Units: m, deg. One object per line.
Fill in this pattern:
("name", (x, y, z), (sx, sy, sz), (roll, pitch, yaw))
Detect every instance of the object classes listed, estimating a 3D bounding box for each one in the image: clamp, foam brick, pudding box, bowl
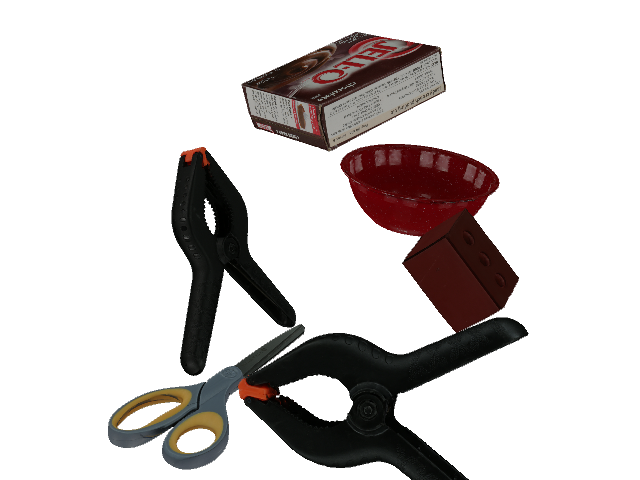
("clamp", (0.037, 0.107, 0.624), (0.172, 0.120, 0.039), (-3, -8, 18))
("foam brick", (0.116, 0.025, 0.876), (0.051, 0.078, 0.052), (-33, 9, 36))
("pudding box", (0.017, -0.107, 0.744), (0.113, 0.039, 0.090), (-32, 32, -28))
("clamp", (-0.092, 0.013, 1.042), (0.036, 0.210, 0.164), (-10, 1, 35))
("bowl", (0.098, -0.047, 1.089), (0.162, 0.055, 0.162), (5, 24, -2))

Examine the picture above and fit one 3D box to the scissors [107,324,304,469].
("scissors", (-0.064, 0.118, 0.814), (0.201, 0.016, 0.096), (-20, 36, -34))
